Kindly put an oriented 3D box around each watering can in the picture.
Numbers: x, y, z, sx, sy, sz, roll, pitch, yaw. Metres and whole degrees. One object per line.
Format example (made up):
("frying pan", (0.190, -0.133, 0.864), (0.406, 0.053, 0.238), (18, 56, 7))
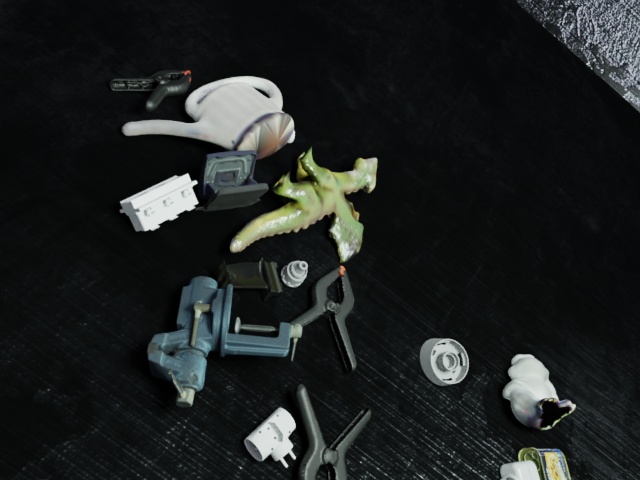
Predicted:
("watering can", (-0.202, -0.240, 1.062), (0.227, 0.101, 0.352), (40, 55, 22))

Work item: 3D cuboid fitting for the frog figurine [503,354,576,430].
("frog figurine", (0.464, 0.332, 1.145), (0.137, 0.120, 0.162), (2, 27, -21))

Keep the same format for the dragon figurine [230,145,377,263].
("dragon figurine", (0.003, -0.055, 1.093), (0.241, 0.121, 0.418), (42, 58, -13))
